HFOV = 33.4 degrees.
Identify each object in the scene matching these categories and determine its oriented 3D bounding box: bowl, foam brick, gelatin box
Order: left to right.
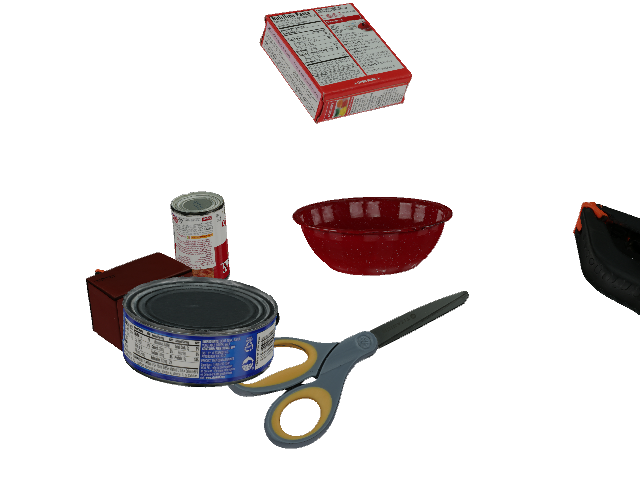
[{"bbox_3d":[-0.155,0.051,0.923,0.078,0.051,0.053,-22,30,-34],"label":"foam brick"},{"bbox_3d":[0.009,-0.126,0.748,0.073,0.089,0.030,-16,-36,-27],"label":"gelatin box"},{"bbox_3d":[0.053,-0.003,1.078,0.162,0.055,0.162,-2,13,0],"label":"bowl"}]

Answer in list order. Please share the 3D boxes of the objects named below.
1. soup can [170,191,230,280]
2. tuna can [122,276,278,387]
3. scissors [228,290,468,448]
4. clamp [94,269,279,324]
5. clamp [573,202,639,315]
[{"bbox_3d":[-0.149,-0.002,1.322,0.068,0.102,0.068,-2,26,1],"label":"soup can"},{"bbox_3d":[-0.067,0.050,0.594,0.086,0.034,0.086,4,17,-2],"label":"tuna can"},{"bbox_3d":[0.031,0.098,0.805,0.201,0.096,0.016,-10,-29,-10],"label":"scissors"},{"bbox_3d":[-0.171,0.074,1.115,0.210,0.036,0.164,16,20,29],"label":"clamp"},{"bbox_3d":[0.241,0.032,0.715,0.120,0.039,0.171,-5,44,-26],"label":"clamp"}]
